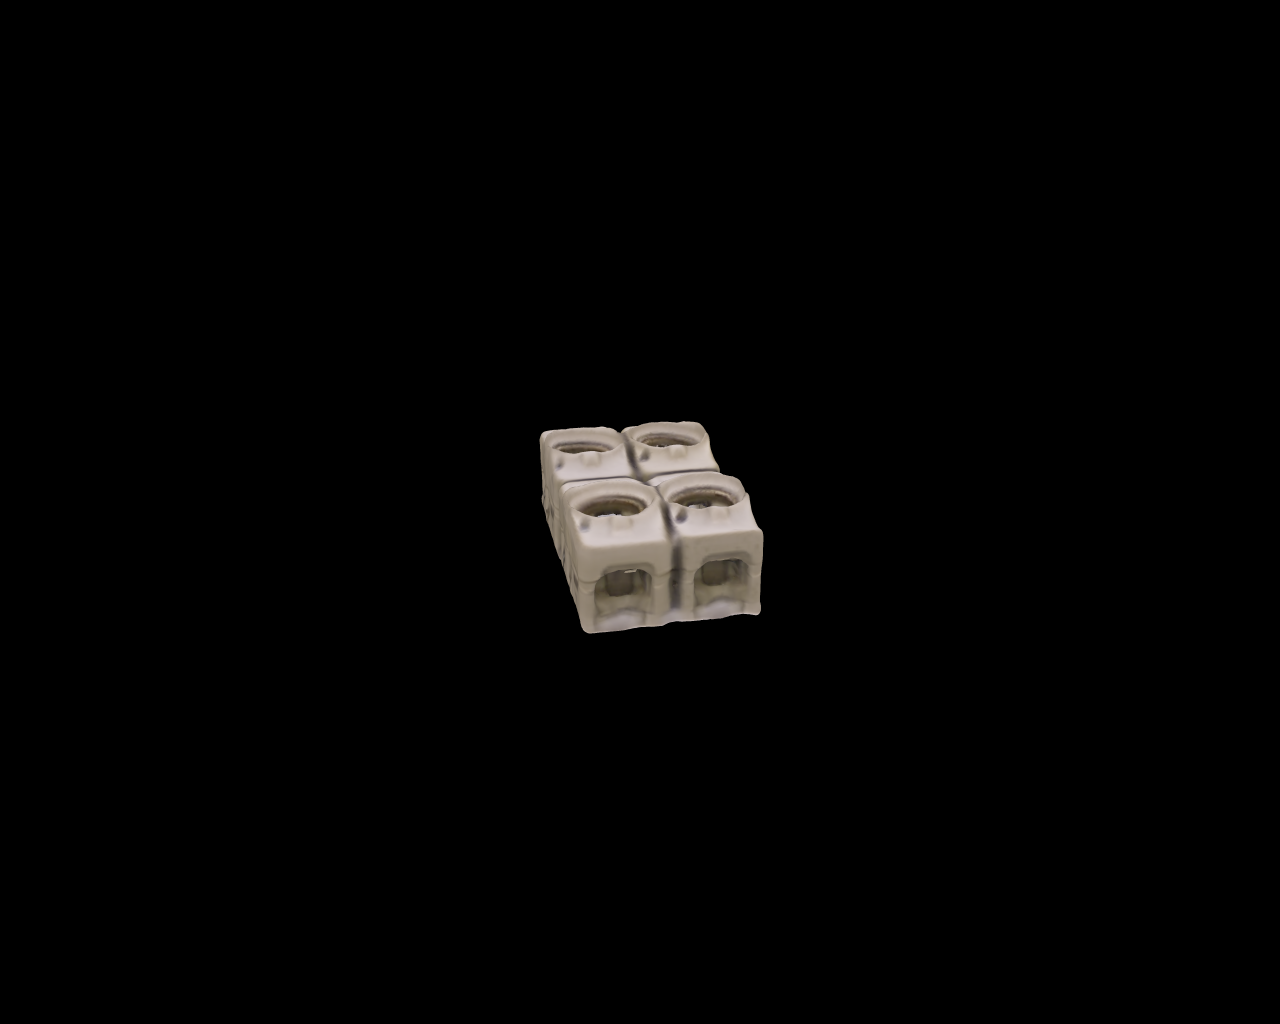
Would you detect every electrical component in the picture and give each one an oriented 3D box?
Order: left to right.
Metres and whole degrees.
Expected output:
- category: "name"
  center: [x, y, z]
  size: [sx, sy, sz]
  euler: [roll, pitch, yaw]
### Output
- category: "electrical component"
  center: [0.001, -0.003, 0.650]
  size: [0.105, 0.060, 0.186]
  euler: [-5, 25, -10]
